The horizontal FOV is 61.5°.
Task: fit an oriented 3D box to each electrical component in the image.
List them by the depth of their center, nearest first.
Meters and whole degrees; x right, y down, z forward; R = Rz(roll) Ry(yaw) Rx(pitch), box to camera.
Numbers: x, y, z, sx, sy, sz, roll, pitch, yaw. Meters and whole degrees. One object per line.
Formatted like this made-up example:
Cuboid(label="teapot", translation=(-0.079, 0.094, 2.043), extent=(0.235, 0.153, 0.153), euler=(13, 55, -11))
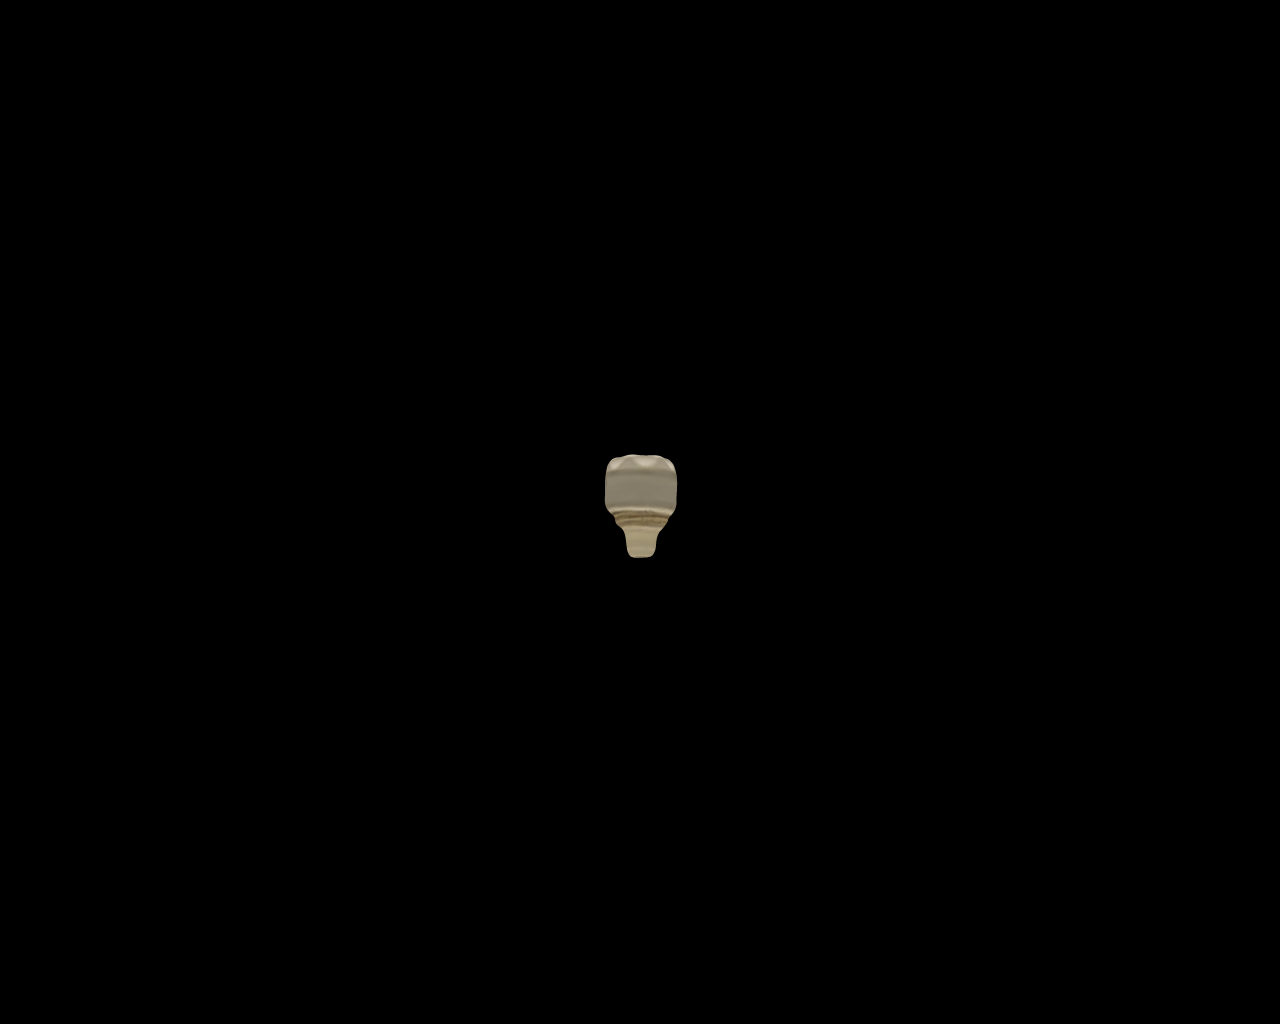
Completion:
Cuboid(label="electrical component", translation=(0.001, -0.003, 0.650), extent=(0.043, 0.062, 0.043), euler=(0, -7, 0))
